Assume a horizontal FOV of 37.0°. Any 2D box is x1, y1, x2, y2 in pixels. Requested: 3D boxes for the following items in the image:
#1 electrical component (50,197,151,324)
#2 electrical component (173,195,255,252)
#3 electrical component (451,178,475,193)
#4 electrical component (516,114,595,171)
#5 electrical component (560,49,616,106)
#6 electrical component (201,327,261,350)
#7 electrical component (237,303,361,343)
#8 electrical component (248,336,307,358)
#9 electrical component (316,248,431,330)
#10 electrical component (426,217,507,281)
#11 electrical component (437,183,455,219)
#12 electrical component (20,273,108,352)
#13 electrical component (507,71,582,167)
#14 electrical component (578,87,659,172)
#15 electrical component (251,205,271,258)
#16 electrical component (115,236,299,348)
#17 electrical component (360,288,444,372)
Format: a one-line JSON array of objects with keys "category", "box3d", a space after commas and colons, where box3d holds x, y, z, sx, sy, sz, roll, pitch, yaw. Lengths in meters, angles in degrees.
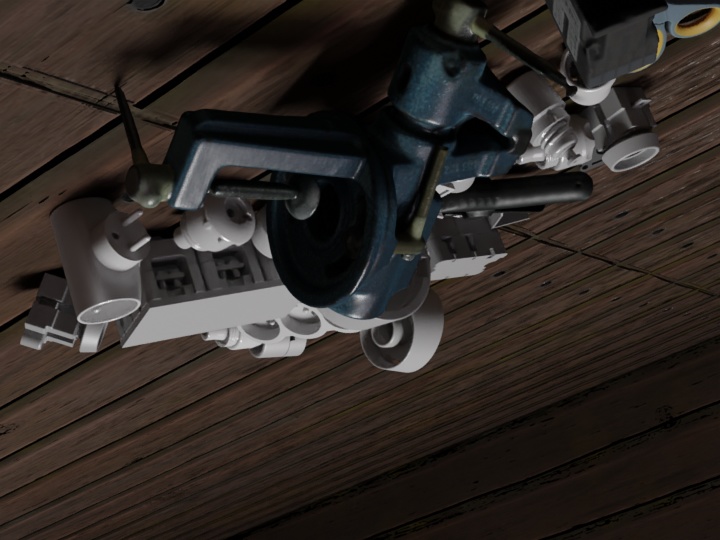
[{"category": "electrical component", "box3d": [-0.168, -0.014, 0.726, 0.079, 0.077, 0.044, -31, 160, 34]}, {"category": "electrical component", "box3d": [-0.112, -0.034, 0.792, 0.062, 0.048, 0.048, -23, 165, 37]}, {"category": "electrical component", "box3d": [0.076, -0.083, 0.855, 0.040, 0.040, 0.046, -19, 169, -1]}, {"category": "electrical component", "box3d": [0.157, -0.102, 0.881, 0.062, 0.043, 0.043, -15, 163, -12]}, {"category": "electrical component", "box3d": [0.164, -0.141, 0.771, 0.040, 0.040, 0.046, -22, 169, 8]}, {"category": "electrical component", "box3d": [-0.129, 0.059, 1.074, 0.062, 0.043, 0.043, -4, 158, -38]}, {"category": "electrical component", "box3d": [-0.047, 0.022, 1.015, 0.138, 0.073, 0.052, -9, 130, 24]}, {"category": "electrical component", "box3d": [-0.089, 0.064, 1.122, 0.047, 0.055, 0.055, -5, 159, -31]}, {"category": "electrical component", "box3d": [0.000, 0.000, 0.926, 0.108, 0.108, 0.060, -7, 166, -36]}, {"category": "electrical component", "box3d": [0.085, -0.027, 1.020, 0.089, 0.055, 0.050, -7, 159, -38]}, {"category": "electrical component", "box3d": [0.005, -0.064, 0.792, 0.079, 0.063, 0.121, -28, 162, 27]}, {"category": "electrical component", "box3d": [-0.226, 0.036, 0.840, 0.055, 0.066, 0.048, 18, 155, -8]}, {"category": "electrical component", "box3d": [0.133, -0.108, 0.780, 0.040, 0.078, 0.040, -33, 165, -10]}, {"category": "electrical component", "box3d": [0.216, -0.115, 0.885, 0.048, 0.055, 0.066, -7, 160, -37]}, {"category": "electrical component", "box3d": [-0.055, -0.038, 0.839, 0.045, 0.045, 0.055, -6, 160, -39]}, {"category": "electrical component", "box3d": [-0.121, 0.007, 0.879, 0.150, 0.061, 0.089, -10, 161, -31]}, {"category": "electrical component", "box3d": [0.048, 0.067, 1.218, 0.064, 0.099, 0.099, 4, 152, -42]}]
